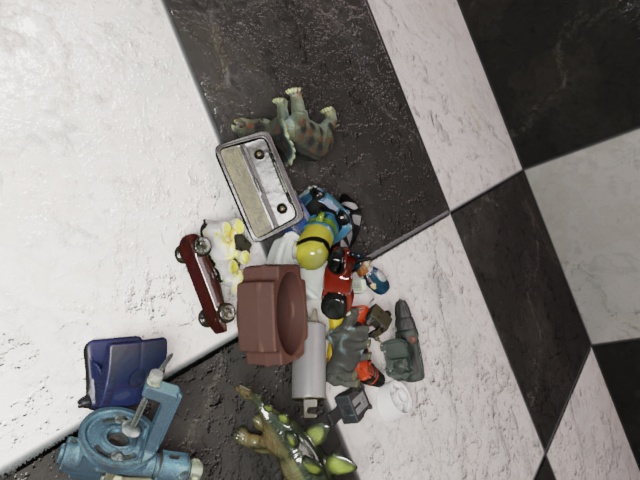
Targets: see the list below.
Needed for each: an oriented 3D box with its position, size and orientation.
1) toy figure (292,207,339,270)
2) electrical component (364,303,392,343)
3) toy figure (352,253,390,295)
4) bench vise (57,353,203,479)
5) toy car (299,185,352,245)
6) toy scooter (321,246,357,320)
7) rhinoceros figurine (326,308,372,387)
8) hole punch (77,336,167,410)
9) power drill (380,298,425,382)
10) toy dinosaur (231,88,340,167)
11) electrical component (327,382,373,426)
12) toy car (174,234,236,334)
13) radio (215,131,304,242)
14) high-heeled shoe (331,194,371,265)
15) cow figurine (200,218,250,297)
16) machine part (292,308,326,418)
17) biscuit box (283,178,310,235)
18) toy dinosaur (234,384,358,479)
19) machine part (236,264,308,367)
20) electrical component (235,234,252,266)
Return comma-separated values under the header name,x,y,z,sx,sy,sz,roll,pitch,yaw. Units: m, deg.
name,x,y,z,sx,sy,sz,roll,pitch,yaw
toy figure,-0.004,-0.007,1.240,0.082,0.089,0.180,47,46,-15
electrical component,0.146,0.209,1.353,0.078,0.045,0.102,39,34,-6
toy figure,0.134,0.087,1.489,0.154,0.058,0.064,47,5,-23
bench vise,-0.263,0.300,0.813,0.223,0.240,0.129,23,17,-12
toy car,0.007,-0.070,1.385,0.161,0.109,0.103,48,19,-9
toy scooter,0.047,0.087,1.251,0.135,0.075,0.183,-63,157,-63
rhinoceros figurine,0.064,0.251,1.256,0.073,0.112,0.190,72,32,-55
hole punch,-0.316,0.215,0.884,0.142,0.092,0.115,4,75,-52
power drill,0.223,0.284,1.465,0.207,0.086,0.232,-3,81,-75
toy dinosaur,-0.039,-0.269,1.402,0.404,0.131,0.192,5,82,-53
electrical component,0.069,0.398,1.283,0.119,0.048,0.074,-17,87,-53
toy car,-0.221,0.084,1.047,0.053,0.089,0.202,-22,90,-47
radio,-0.134,-0.119,1.203,0.131,0.073,0.229,-23,94,-10
high-heeled shoe,0.046,-0.018,1.444,0.145,0.086,0.249,-6,57,-20
cow figurine,-0.199,0.038,1.105,0.068,0.098,0.167,-29,115,-55
machine part,-0.025,0.272,1.205,0.079,0.079,0.243,22,59,-42
biscuit box,-0.083,-0.084,1.303,0.202,0.063,0.059,59,41,-12
toy dinosaur,-0.021,0.463,1.031,0.105,0.199,0.471,-41,104,-46
machine part,-0.096,0.150,1.107,0.201,0.087,0.201,9,78,-74
electrical component,-0.179,0.009,1.182,0.063,0.021,0.094,46,43,-27
